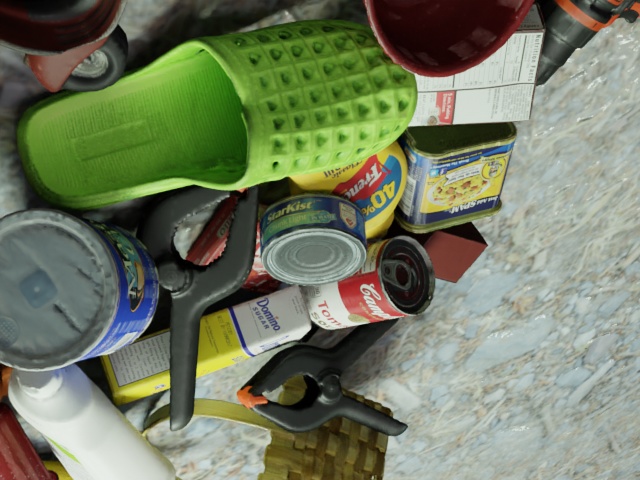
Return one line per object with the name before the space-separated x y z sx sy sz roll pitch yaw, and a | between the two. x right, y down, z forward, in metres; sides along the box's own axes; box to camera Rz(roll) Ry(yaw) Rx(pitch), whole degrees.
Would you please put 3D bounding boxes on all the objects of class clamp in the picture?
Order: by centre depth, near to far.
clamp | -0.109 0.036 0.830 0.210 0.036 0.164 -44 98 5
clamp | 0.010 0.141 0.977 0.171 0.120 0.039 -16 -178 -24

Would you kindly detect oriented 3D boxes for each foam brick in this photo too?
foam brick | 0.102 -0.001 0.966 0.078 0.053 0.051 15 123 -42

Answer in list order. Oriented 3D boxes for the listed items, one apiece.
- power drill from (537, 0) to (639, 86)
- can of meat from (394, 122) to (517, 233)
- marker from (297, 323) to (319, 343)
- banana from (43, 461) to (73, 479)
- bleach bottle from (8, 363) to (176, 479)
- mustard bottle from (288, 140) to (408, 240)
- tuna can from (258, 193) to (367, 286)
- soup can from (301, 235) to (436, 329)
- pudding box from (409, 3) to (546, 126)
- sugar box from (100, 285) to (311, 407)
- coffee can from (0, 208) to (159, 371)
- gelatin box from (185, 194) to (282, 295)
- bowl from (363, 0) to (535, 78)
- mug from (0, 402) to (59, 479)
power drill | 0.259 -0.181 0.867 0.187 0.057 0.185 11 130 -41
can of meat | 0.111 -0.061 0.903 0.102 0.057 0.084 -14 137 -20
marker | 0.016 0.053 0.996 0.020 0.020 0.121 22 119 -45
banana | -0.217 0.235 1.008 0.197 0.070 0.037 20 87 -30
bleach bottle | -0.190 0.156 0.872 0.068 0.103 0.251 -53 161 -21
mustard bottle | 0.018 -0.057 0.847 0.096 0.058 0.191 -32 142 0
tuna can | -0.006 0.001 0.841 0.086 0.034 0.086 -2 146 -2
soup can | 0.039 0.038 0.921 0.068 0.068 0.102 14 160 -41
pudding box | 0.110 -0.132 0.814 0.113 0.039 0.090 -4 137 -3
sugar box | -0.099 0.092 0.917 0.176 0.048 0.093 -16 170 -13
coffee can | -0.174 0.034 0.737 0.103 0.103 0.140 -32 177 1
gelatin box | -0.057 0.006 0.890 0.089 0.030 0.073 15 123 -43
bowl | 0.080 -0.195 0.719 0.161 0.055 0.162 -19 125 -29
mug | -0.275 0.191 0.865 0.093 0.117 0.081 -22 107 9
